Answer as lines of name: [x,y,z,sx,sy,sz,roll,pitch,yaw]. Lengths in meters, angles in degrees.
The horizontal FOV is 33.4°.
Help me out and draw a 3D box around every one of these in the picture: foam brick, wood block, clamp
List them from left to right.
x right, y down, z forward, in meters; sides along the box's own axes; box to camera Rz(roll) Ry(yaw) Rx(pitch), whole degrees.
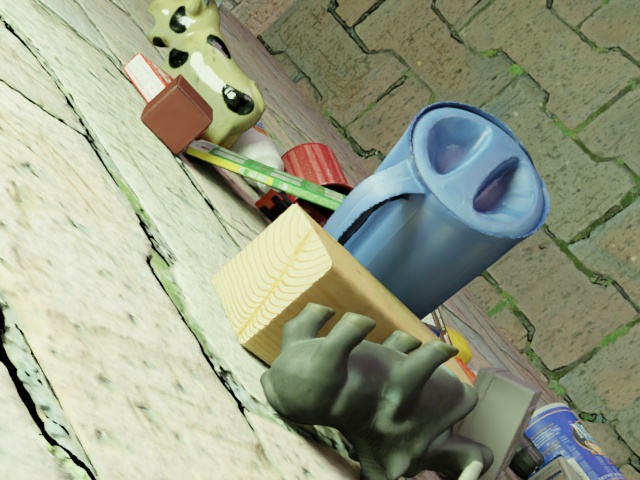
foam brick: [-0.144,-0.127,1.080,0.053,0.051,0.078,47,8,-15]
clamp: [-0.008,0.002,1.251,0.171,0.039,0.120,35,9,-47]
wood block: [0.024,0.079,0.837,0.205,0.091,0.090,43,9,-37]

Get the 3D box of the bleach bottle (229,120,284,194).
bleach bottle: [-0.103,-0.143,1.355,0.102,0.068,0.251,43,11,-51]

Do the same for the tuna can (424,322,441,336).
tuna can: [0.077,0.100,1.073,0.086,0.034,0.086,11,-14,3]

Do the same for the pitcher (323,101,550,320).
pitcher: [0.068,0.003,0.923,0.149,0.243,0.145,31,46,-9]

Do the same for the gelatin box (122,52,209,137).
gelatin box: [-0.168,-0.157,1.171,0.089,0.030,0.073,51,8,24]

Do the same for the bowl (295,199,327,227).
bowl: [0.011,0.033,1.129,0.162,0.055,0.162,47,7,-8]

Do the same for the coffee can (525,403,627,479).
coffee can: [0.322,0.297,1.384,0.102,0.103,0.140,39,12,-50]

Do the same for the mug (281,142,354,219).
mug: [-0.006,-0.061,1.346,0.117,0.093,0.081,69,0,-53]

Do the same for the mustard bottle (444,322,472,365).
mustard bottle: [0.116,0.102,1.360,0.191,0.058,0.096,41,0,-44]

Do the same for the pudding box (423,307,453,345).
pudding box: [0.102,0.090,1.202,0.090,0.039,0.114,69,-17,-5]

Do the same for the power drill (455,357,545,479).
power drill: [0.187,0.207,1.254,0.184,0.057,0.187,47,4,22]
